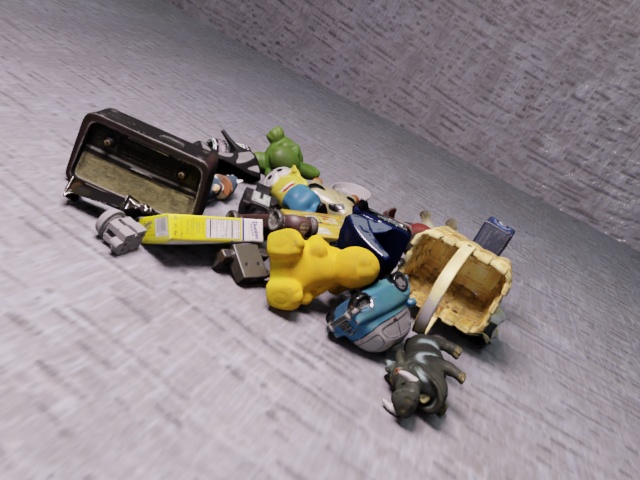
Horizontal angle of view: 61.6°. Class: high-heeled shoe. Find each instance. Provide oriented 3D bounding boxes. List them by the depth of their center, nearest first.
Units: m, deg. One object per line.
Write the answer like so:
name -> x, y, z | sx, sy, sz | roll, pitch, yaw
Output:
high-heeled shoe -> -0.230, -0.149, 1.169 | 0.145, 0.086, 0.249 | 58, 44, -12

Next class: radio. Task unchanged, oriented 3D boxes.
radio -> -0.297, -0.124, 0.918 | 0.229, 0.131, 0.073 | 23, 21, -7

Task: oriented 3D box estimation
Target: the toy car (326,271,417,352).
toy car -> 0.092, 0.122, 0.847 | 0.161, 0.109, 0.103 | -23, 78, -49

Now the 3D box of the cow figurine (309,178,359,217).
cow figurine -> 0.043, -0.066, 1.216 | 0.195, 0.085, 0.127 | 28, 23, 10

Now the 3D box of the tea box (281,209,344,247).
tea box -> -0.002, -0.003, 1.053 | 0.169, 0.068, 0.098 | 7, 30, -41

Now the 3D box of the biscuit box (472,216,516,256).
biscuit box -> 0.318, 0.052, 1.100 | 0.063, 0.202, 0.059 | 34, 22, 15

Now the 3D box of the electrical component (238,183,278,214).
electrical component -> -0.128, -0.073, 1.097 | 0.075, 0.047, 0.119 | 21, 23, -14

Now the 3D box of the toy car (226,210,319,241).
toy car -> -0.091, -0.025, 0.959 | 0.089, 0.053, 0.202 | 5, -2, -43

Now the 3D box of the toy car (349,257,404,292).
toy car -> 0.113, 0.063, 1.053 | 0.074, 0.056, 0.202 | 25, 21, 13

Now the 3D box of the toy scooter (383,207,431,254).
toy scooter -> 0.174, -0.019, 1.146 | 0.184, 0.075, 0.135 | 21, 24, 5

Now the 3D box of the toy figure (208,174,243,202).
toy figure -> -0.214, -0.105, 1.066 | 0.064, 0.057, 0.154 | 40, 21, 17

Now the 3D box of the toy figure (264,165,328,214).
toy figure -> -0.055, -0.088, 1.158 | 0.082, 0.089, 0.180 | -24, 49, -30

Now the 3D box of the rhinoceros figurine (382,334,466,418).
rhinoceros figurine -> 0.149, 0.193, 0.785 | 0.112, 0.073, 0.190 | 31, 23, 7

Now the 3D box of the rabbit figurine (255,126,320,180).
rabbit figurine -> -0.087, -0.178, 1.285 | 0.159, 0.121, 0.170 | 44, 4, -12

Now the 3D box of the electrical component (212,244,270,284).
electrical component -> -0.124, 0.037, 0.876 | 0.102, 0.045, 0.078 | -8, 69, -50

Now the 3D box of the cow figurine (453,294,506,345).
cow figurine -> 0.267, 0.138, 1.044 | 0.167, 0.068, 0.098 | 34, 34, 24

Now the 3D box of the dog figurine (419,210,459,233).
dog figurine -> 0.278, 0.046, 1.236 | 0.172, 0.121, 0.191 | 15, 39, -18

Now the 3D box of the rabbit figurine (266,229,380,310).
rabbit figurine -> 0.012, 0.051, 0.858 | 0.173, 0.122, 0.162 | -4, -11, 14

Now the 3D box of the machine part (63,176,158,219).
machine part -> -0.328, -0.061, 0.848 | 0.139, 0.039, 0.084 | 18, -2, -7

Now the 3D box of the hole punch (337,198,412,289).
hole punch -> 0.081, 0.015, 0.932 | 0.116, 0.142, 0.092 | 29, 54, 12
